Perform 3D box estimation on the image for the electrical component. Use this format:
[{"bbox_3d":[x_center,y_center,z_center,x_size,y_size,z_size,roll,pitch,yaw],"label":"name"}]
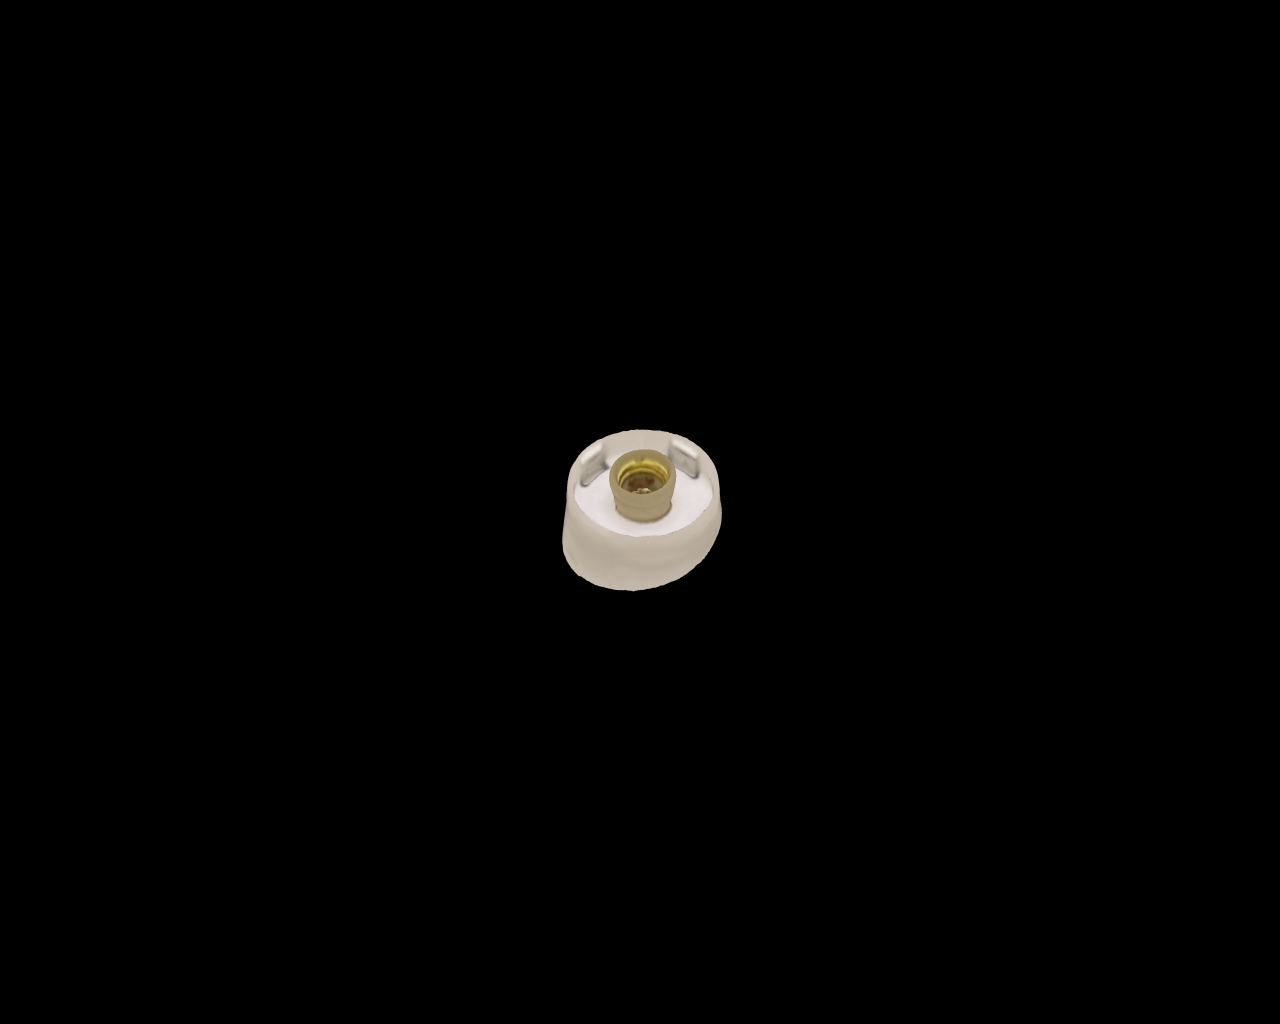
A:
[{"bbox_3d":[0.001,-0.003,0.650,0.099,0.099,0.064,0,-42,0],"label":"electrical component"}]
